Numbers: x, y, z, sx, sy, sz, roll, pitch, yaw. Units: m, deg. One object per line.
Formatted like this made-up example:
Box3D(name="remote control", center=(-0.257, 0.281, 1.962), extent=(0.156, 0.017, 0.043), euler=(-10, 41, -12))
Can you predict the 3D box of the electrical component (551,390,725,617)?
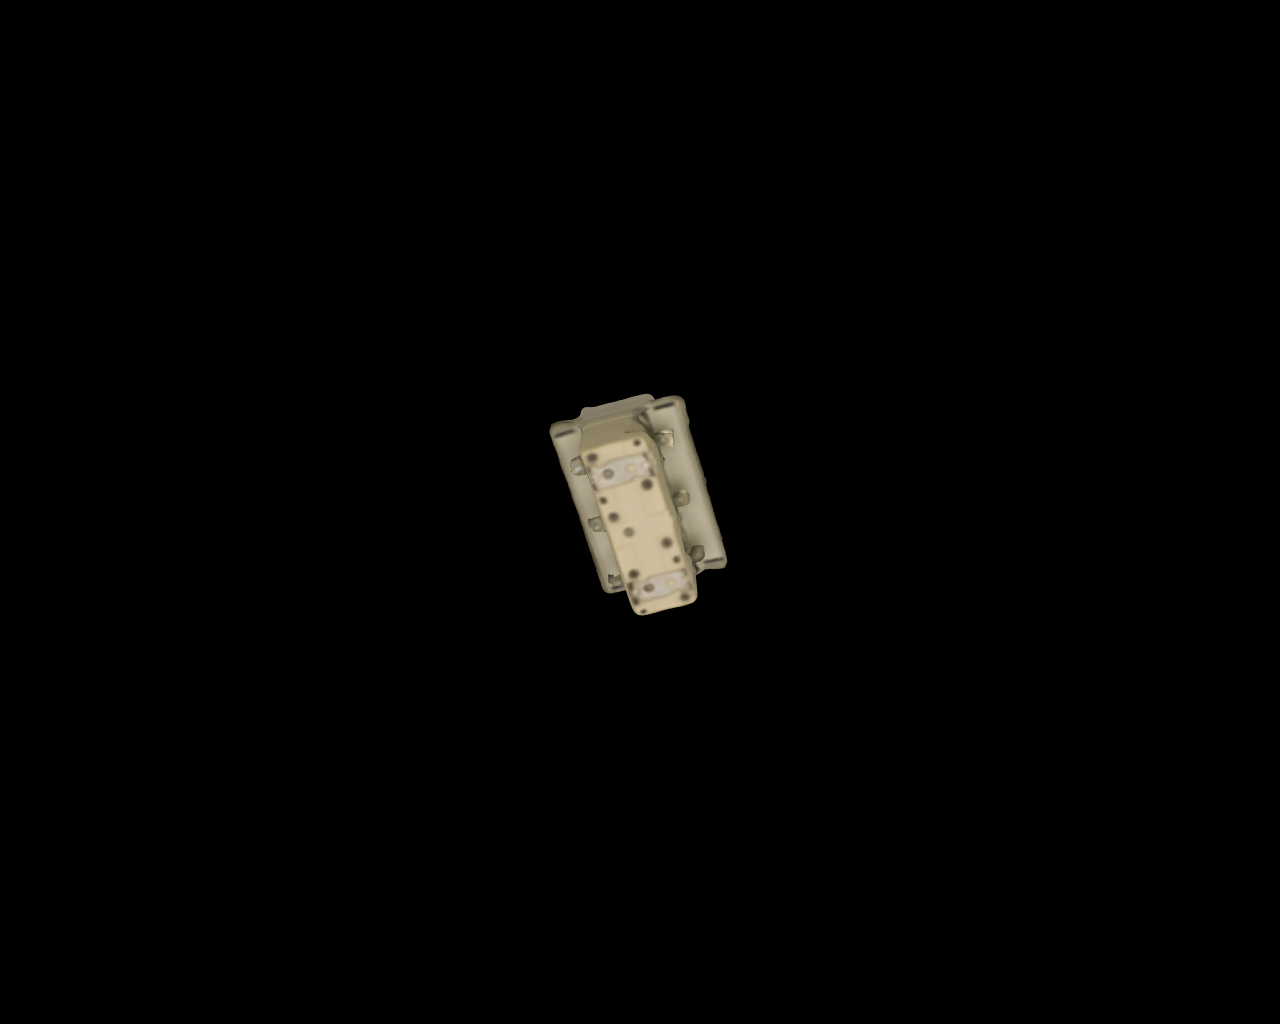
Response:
Box3D(name="electrical component", center=(0.001, -0.003, 0.650), extent=(0.079, 0.121, 0.063), euler=(-13, 28, 7))
